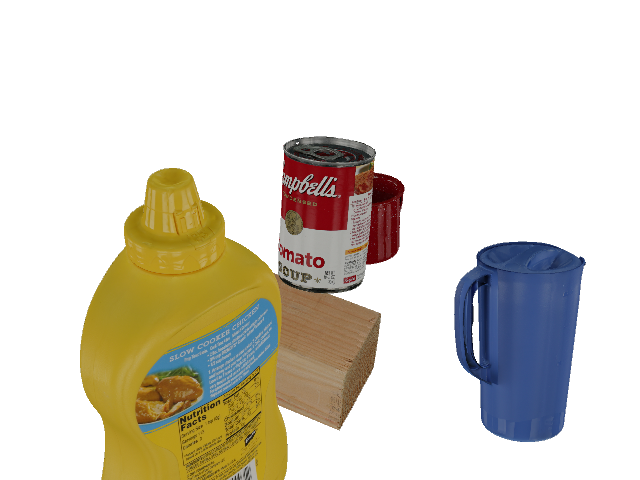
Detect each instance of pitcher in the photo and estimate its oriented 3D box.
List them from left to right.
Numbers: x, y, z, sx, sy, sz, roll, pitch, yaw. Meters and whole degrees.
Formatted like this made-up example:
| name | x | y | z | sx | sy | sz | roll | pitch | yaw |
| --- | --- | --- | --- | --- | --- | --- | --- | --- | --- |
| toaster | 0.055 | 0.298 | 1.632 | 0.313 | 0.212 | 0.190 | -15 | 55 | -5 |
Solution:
| name | x | y | z | sx | sy | sz | roll | pitch | yaw |
| --- | --- | --- | --- | --- | --- | --- | --- | --- | --- |
| pitcher | 0.254 | 0.131 | 1.366 | 0.149 | 0.243 | 0.144 | 5 | 17 | 17 |

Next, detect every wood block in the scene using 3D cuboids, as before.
| name | x | y | z | sx | sy | sz | roll | pitch | yaw |
| --- | --- | --- | --- | --- | --- | --- | --- | --- | --- |
| wood block | -0.054 | 0.093 | 1.055 | 0.206 | 0.090 | 0.090 | 20 | 47 | 16 |

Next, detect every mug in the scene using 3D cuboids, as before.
| name | x | y | z | sx | sy | sz | roll | pitch | yaw |
| --- | --- | --- | --- | --- | --- | --- | --- | --- | --- |
| mug | 0.059 | -0.029 | 1.255 | 0.093 | 0.081 | 0.117 | 17 | 33 | 33 |

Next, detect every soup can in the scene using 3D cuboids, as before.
| name | x | y | z | sx | sy | sz | roll | pitch | yaw |
| --- | --- | --- | --- | --- | --- | --- | --- | --- | --- |
| soup can | 0.003 | -0.020 | 0.796 | 0.068 | 0.102 | 0.068 | 4 | 21 | -2 |

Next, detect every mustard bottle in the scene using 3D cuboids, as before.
| name | x | y | z | sx | sy | sz | roll | pitch | yaw |
| --- | --- | --- | --- | --- | --- | --- | --- | --- | --- |
| mustard bottle | -0.059 | 0.055 | 0.472 | 0.096 | 0.192 | 0.058 | -28 | 44 | -35 |
